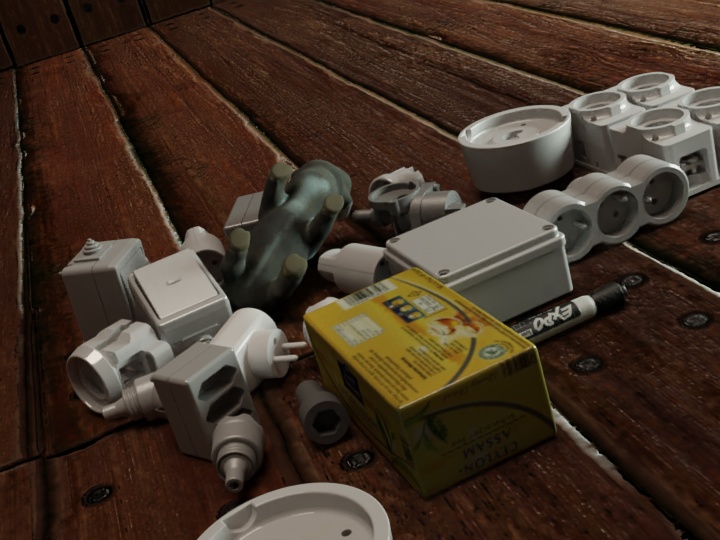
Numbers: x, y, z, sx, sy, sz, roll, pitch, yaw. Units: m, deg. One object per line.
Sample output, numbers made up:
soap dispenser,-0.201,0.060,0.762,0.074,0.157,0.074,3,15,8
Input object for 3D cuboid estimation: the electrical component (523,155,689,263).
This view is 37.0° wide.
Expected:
electrical component,0.193,-0.055,0.891,0.138,0.052,0.074,-21,24,-13

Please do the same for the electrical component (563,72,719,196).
electrical component,0.274,-0.130,0.996,0.105,0.060,0.186,-22,24,-13

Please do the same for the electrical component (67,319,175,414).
electrical component,-0.191,0.076,0.842,0.078,0.058,0.057,6,29,42

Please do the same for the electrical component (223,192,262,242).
electrical component,-0.085,-0.044,1.055,0.076,0.047,0.083,-12,23,9

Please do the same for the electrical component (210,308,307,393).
electrical component,-0.079,0.064,0.812,0.079,0.043,0.077,-6,25,23

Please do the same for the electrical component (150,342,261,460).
electrical component,-0.120,0.089,0.755,0.077,0.065,0.047,5,31,41

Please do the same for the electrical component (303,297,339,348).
electrical component,-0.017,0.049,0.806,0.043,0.043,0.062,-20,25,-9

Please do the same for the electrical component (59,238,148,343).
electrical component,-0.215,0.015,0.944,0.061,0.096,0.061,-6,25,14

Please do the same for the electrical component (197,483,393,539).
electrical component,-0.030,0.163,0.535,0.108,0.060,0.108,-14,23,6

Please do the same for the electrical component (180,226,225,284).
electrical component,-0.151,-0.012,1.032,0.043,0.043,0.081,-19,23,-6

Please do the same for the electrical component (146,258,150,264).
electrical component,-0.233,0.006,1.052,0.040,0.040,0.046,3,36,38

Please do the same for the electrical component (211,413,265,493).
electrical component,-0.080,0.121,0.696,0.035,0.035,0.061,-15,25,4

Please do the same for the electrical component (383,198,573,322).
electrical component,0.090,-0.003,0.835,0.109,0.056,0.109,-23,24,-15

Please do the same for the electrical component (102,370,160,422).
electrical component,-0.162,0.097,0.805,0.061,0.035,0.035,-20,23,-4

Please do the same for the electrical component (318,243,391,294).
electrical component,0.000,0.000,0.905,0.043,0.043,0.081,-33,28,-34

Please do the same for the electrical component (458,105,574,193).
electrical component,0.153,-0.110,1.030,0.108,0.060,0.108,-14,23,6

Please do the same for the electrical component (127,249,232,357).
electrical component,-0.143,0.033,0.880,0.062,0.061,0.096,-24,42,-18

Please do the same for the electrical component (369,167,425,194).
electrical component,0.038,-0.080,1.067,0.040,0.040,0.046,4,24,39
